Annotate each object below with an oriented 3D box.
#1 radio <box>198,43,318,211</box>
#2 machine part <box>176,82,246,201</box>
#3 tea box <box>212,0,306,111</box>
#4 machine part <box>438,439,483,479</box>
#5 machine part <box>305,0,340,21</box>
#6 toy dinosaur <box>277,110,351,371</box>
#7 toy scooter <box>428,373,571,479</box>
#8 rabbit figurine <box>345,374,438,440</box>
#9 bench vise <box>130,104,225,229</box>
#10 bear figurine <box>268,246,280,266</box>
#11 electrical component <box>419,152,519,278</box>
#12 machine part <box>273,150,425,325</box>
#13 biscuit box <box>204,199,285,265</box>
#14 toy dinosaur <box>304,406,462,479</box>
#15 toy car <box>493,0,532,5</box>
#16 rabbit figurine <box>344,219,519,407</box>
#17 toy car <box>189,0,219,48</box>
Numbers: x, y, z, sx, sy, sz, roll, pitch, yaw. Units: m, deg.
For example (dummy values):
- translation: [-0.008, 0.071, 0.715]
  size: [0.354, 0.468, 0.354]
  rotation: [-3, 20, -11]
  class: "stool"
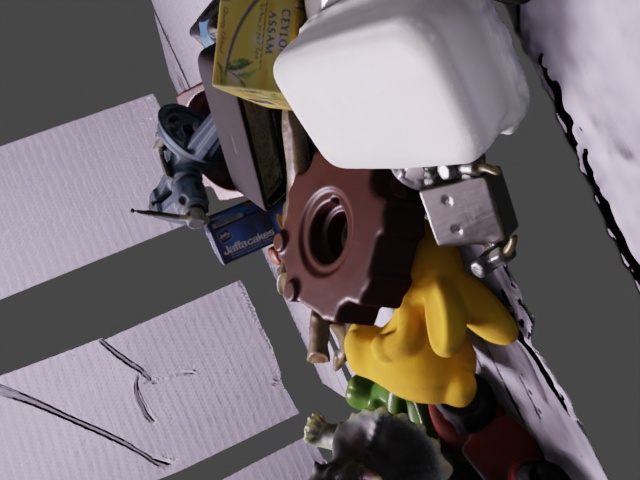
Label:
- translation: [-0.069, -0.163, 0.714]
  size: [0.073, 0.131, 0.229]
  rotation: [33, 151, 28]
  class: "radio"
- translation: [-0.140, -0.178, 0.915]
  size: [0.201, 0.087, 0.201]
  rotation: [-8, 107, 40]
  class: "machine part"
- translation: [-0.038, -0.178, 0.510]
  size: [0.169, 0.068, 0.098]
  rotation: [-44, -38, -76]
  class: "tea box"
- translation: [0.181, 0.289, 0.695]
  size: [0.139, 0.084, 0.039]
  rotation: [24, 110, 54]
  class: "machine part"
- translation: [0.027, -0.175, 0.445]
  size: [0.079, 0.079, 0.243]
  rotation: [58, 165, 32]
  class: "machine part"
- translation: [-0.001, -0.002, 0.705]
  size: [0.199, 0.105, 0.470]
  rotation: [-93, -4, -54]
  class: "toy dinosaur"
- translation: [0.183, 0.230, 0.559]
  size: [0.184, 0.075, 0.135]
  rotation: [46, 159, 46]
  class: "toy scooter"
- translation: [0.107, 0.189, 0.682]
  size: [0.159, 0.121, 0.170]
  rotation: [49, 163, 35]
  class: "rabbit figurine"
- translation: [-0.178, -0.139, 0.794]
  size: [0.128, 0.240, 0.224]
  rotation: [24, -144, -33]
  class: "bench vise"
- translation: [-0.066, -0.041, 0.971]
  size: [0.196, 0.132, 0.120]
  rotation: [23, 131, 64]
  class: "bear figurine"
- translation: [0.112, -0.024, 0.403]
  size: [0.078, 0.045, 0.102]
  rotation: [-2, 113, 41]
  class: "electrical component"
- translation: [0.023, -0.006, 0.523]
  size: [0.179, 0.056, 0.179]
  rotation: [-14, 73, 52]
  class: "machine part"
- translation: [-0.074, -0.035, 0.825]
  size: [0.059, 0.203, 0.062]
  rotation: [43, 154, 60]
  class: "biscuit box"
- translation: [0.105, 0.295, 0.608]
  size: [0.192, 0.131, 0.404]
  rotation: [-8, 144, 43]
  class: "toy dinosaur"
- translation: [0.068, -0.208, 0.275]
  size: [0.202, 0.053, 0.089]
  rotation: [63, 164, 20]
  class: "toy car"
- translation: [0.100, 0.067, 0.520]
  size: [0.162, 0.122, 0.173]
  rotation: [-150, 56, -65]
  class: "rabbit figurine"
- translation: [-0.103, -0.290, 0.738]
  size: [0.102, 0.109, 0.162]
  rotation: [39, 179, -33]
  class: "toy car"
